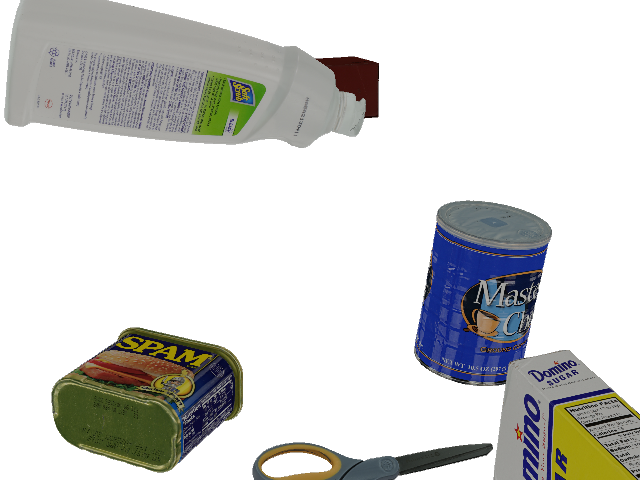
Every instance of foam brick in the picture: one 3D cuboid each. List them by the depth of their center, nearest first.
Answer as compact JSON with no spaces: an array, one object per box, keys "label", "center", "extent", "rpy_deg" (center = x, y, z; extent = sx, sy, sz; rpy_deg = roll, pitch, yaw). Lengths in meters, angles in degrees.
[{"label":"foam brick","center":[0.009,-0.139,0.977],"extent":[0.078,0.051,0.053],"rpy_deg":[-7,18,-23]}]

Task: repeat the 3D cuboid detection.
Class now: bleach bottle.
[{"label":"bleach bottle","center":[-0.093,-0.109,0.770],"extent":[0.250,0.068,0.103],"rpy_deg":[11,-44,-11]}]

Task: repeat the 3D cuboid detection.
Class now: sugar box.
[{"label":"sugar box","center":[0.147,0.137,0.516],"extent":[0.048,0.093,0.176],"rpy_deg":[-9,27,-23]}]

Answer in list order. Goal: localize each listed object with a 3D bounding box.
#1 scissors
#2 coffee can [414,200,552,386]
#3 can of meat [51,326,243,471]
[{"label":"scissors","center":[0.047,0.198,0.847],"extent":[0.201,0.096,0.016],"rpy_deg":[4,-44,-8]},{"label":"coffee can","center":[0.146,0.046,0.973],"extent":[0.103,0.140,0.103],"rpy_deg":[6,22,-3]},{"label":"can of meat","center":[-0.116,0.105,0.715],"extent":[0.102,0.057,0.083],"rpy_deg":[10,22,22]}]
